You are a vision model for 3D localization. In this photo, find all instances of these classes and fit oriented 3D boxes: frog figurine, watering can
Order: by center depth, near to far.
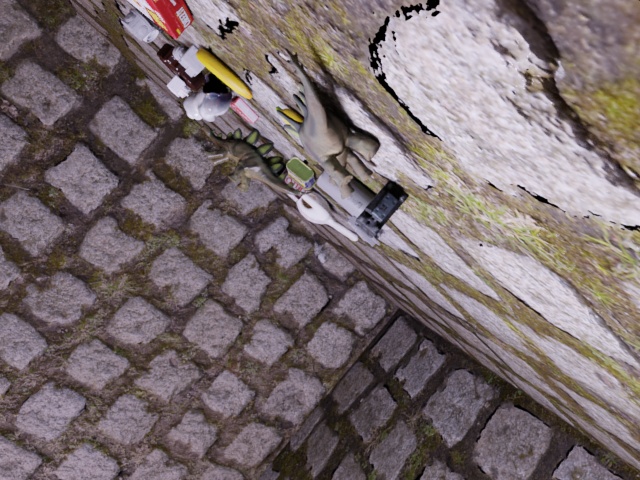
[{"bbox_3d":[-0.338,-0.406,1.541,0.122,0.140,0.156,9,-38,-34],"label":"frog figurine"},{"bbox_3d":[0.006,-0.103,2.040,0.348,0.104,0.223,41,-3,3],"label":"watering can"}]
